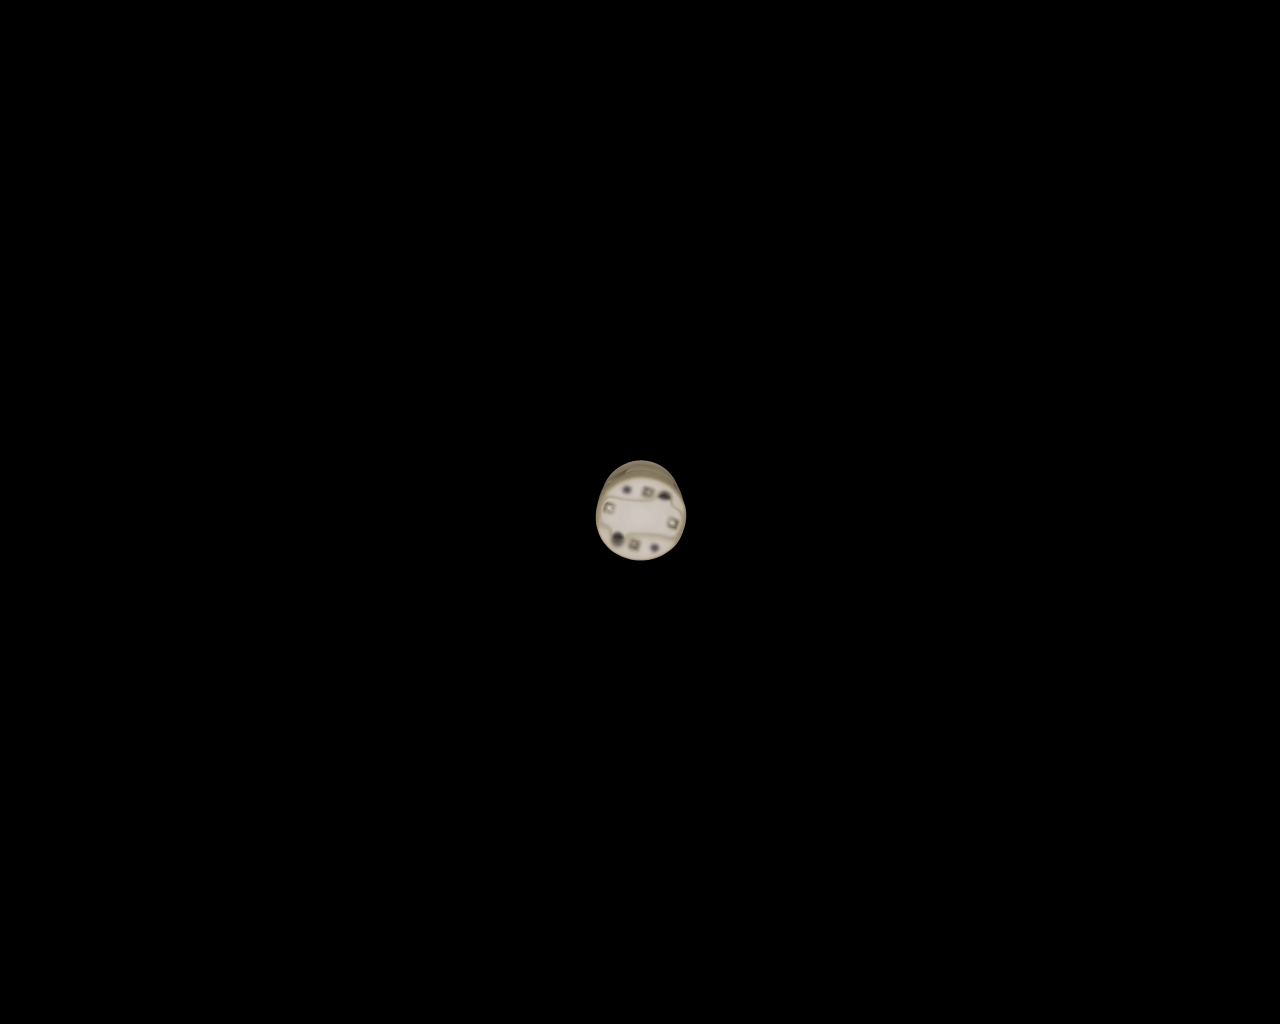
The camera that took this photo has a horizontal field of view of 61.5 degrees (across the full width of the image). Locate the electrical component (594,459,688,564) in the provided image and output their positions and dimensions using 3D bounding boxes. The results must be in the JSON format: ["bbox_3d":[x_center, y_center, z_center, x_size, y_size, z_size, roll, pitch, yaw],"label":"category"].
[{"bbox_3d":[0.001,-0.003,0.650,0.055,0.055,0.047,0,17,0],"label":"electrical component"}]
